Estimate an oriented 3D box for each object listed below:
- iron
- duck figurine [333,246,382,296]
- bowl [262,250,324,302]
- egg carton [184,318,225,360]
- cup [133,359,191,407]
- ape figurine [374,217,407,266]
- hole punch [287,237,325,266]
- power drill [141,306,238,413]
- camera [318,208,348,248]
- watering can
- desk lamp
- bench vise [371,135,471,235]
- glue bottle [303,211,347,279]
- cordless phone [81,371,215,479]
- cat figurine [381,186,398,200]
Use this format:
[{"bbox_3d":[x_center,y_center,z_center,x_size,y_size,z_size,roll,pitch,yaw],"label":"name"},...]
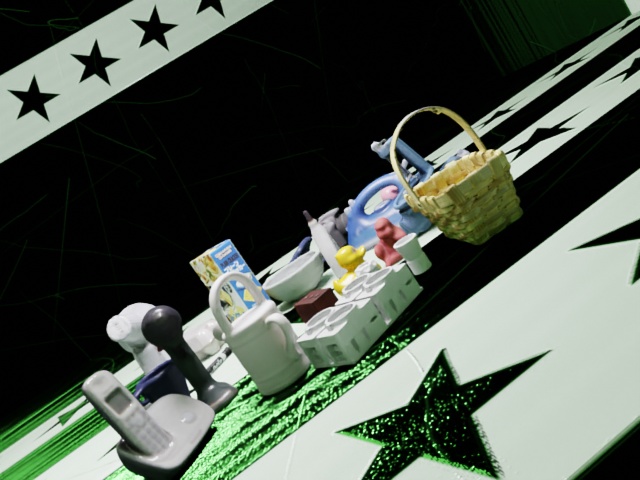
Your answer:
[{"bbox_3d":[0.147,-0.078,1.389,0.258,0.141,0.119,-31,9,14],"label":"iron"},{"bbox_3d":[0.062,0.055,1.133,0.105,0.086,0.077,-36,9,-14],"label":"duck figurine"},{"bbox_3d":[-0.052,0.097,1.369,0.167,0.075,0.167,-33,8,6],"label":"bowl"},{"bbox_3d":[-0.301,0.257,1.418,0.150,0.069,0.107,-30,9,24],"label":"egg carton"},{"bbox_3d":[-0.292,0.294,1.079,0.091,0.095,0.118,-28,10,34],"label":"cup"},{"bbox_3d":[0.140,-0.003,1.150,0.077,0.092,0.076,-25,12,47],"label":"ape figurine"},{"bbox_3d":[-0.052,0.056,1.554,0.101,0.091,0.109,-30,9,25],"label":"hole punch"},{"bbox_3d":[-0.235,0.201,0.993,0.076,0.208,0.229,-37,9,-21],"label":"power drill"},{"bbox_3d":[0.062,-0.043,1.662,0.136,0.101,0.143,-30,9,25],"label":"camera"},{"bbox_3d":[-0.110,0.142,0.909,0.172,0.194,0.101,-29,9,26],"label":"watering can"},{"bbox_3d":[-0.402,0.253,1.326,0.118,0.213,0.203,-34,8,-4],"label":"desk lamp"},{"bbox_3d":[0.217,-0.146,1.232,0.208,0.220,0.121,-37,9,-22],"label":"bench vise"},{"bbox_3d":[0.012,0.005,1.314,0.037,0.173,0.078,-32,8,9],"label":"glue bottle"},{"bbox_3d":[-0.255,0.253,0.853,0.094,0.185,0.148,-30,9,24],"label":"cordless phone"},{"bbox_3d":[0.193,-0.110,1.480,0.067,0.118,0.128,-32,8,13],"label":"cat figurine"}]
